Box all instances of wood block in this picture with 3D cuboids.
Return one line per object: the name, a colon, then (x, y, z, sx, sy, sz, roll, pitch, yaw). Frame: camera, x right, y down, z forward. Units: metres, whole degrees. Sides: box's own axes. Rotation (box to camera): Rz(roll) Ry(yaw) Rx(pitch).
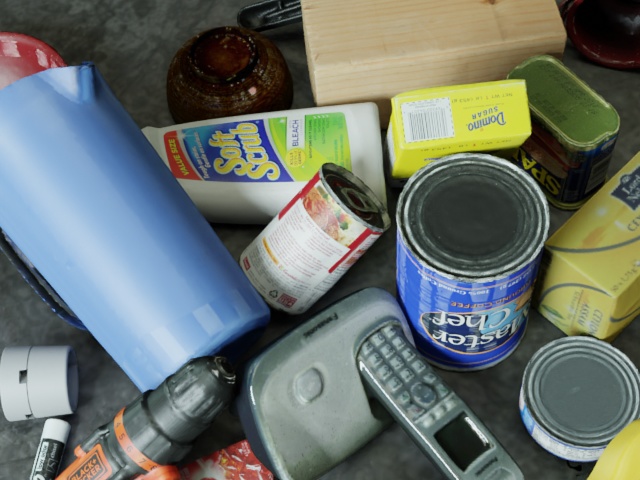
wood block: (0.093, -0.161, 0.909, 0.206, 0.090, 0.091, -8, 57, -1)

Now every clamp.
clamp: (0.038, -0.222, 0.943, 0.209, 0.165, 0.036, -4, 77, -33)

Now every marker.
marker: (-0.201, 0.186, 0.757, 0.020, 0.020, 0.121, 5, 59, 7)

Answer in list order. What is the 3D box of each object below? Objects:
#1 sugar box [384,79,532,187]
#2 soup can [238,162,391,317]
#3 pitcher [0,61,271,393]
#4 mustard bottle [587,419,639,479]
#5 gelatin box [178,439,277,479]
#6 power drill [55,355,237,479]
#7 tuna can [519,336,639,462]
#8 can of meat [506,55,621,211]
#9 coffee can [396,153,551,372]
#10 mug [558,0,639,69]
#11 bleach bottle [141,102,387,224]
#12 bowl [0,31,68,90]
sugar box: (0.099, -0.075, 0.807, 0.093, 0.176, 0.048, -6, 82, 2)
soup can: (-0.005, 0.001, 0.802, 0.102, 0.068, 0.068, -46, 58, 22)
pitcher: (-0.154, 0.003, 0.789, 0.145, 0.149, 0.243, -38, 79, -8)
mustard bottle: (0.179, 0.209, 0.688, 0.191, 0.058, 0.096, -38, 91, -16)
gelatin box: (-0.059, 0.190, 0.738, 0.073, 0.030, 0.089, -22, 59, -9)
power drill: (-0.090, 0.191, 0.684, 0.185, 0.057, 0.188, -44, 60, 20)
tuna can: (0.187, 0.114, 0.765, 0.086, 0.034, 0.086, -2, 58, 3)
can of meat: (0.190, -0.087, 0.859, 0.057, 0.084, 0.102, -34, 62, -16)
coffee can: (0.105, 0.019, 0.766, 0.103, 0.140, 0.103, -2, 58, 3)
mug: (0.259, -0.208, 0.935, 0.117, 0.093, 0.081, -12, 43, 40)
bleach bottle: (-0.073, -0.052, 0.871, 0.251, 0.068, 0.102, -5, 60, 4)
bowl: (-0.285, -0.102, 0.919, 0.162, 0.055, 0.162, -2, 58, 3)
